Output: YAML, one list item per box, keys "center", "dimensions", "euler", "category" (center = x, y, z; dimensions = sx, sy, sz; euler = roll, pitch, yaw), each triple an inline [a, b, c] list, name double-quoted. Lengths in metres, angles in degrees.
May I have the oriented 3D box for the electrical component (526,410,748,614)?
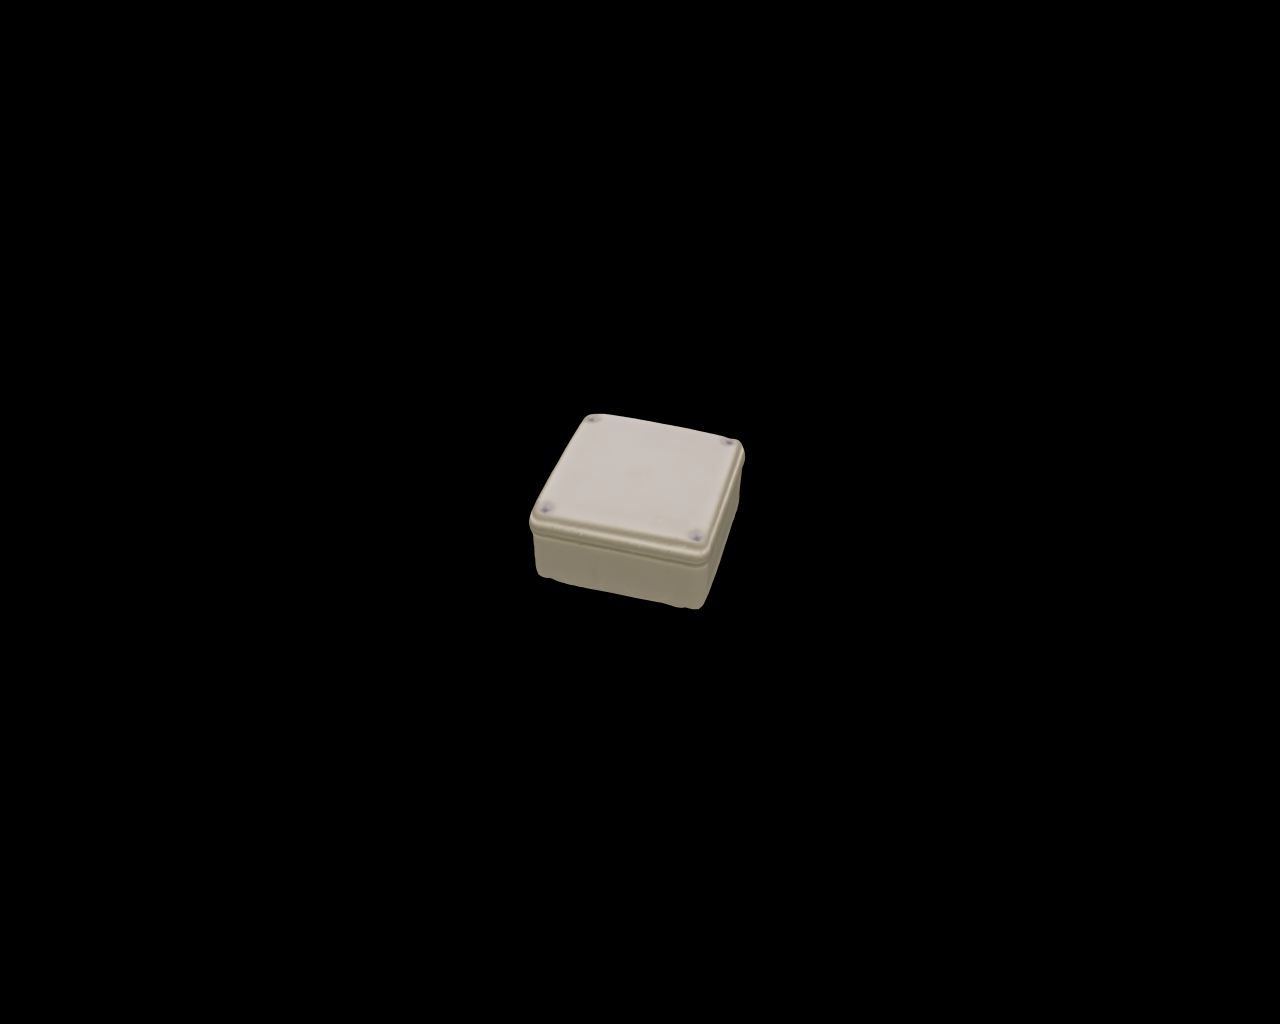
- center: [0.001, -0.003, 0.650]
  dimensions: [0.109, 0.056, 0.109]
  euler: [11, 43, 12]
  category: "electrical component"
